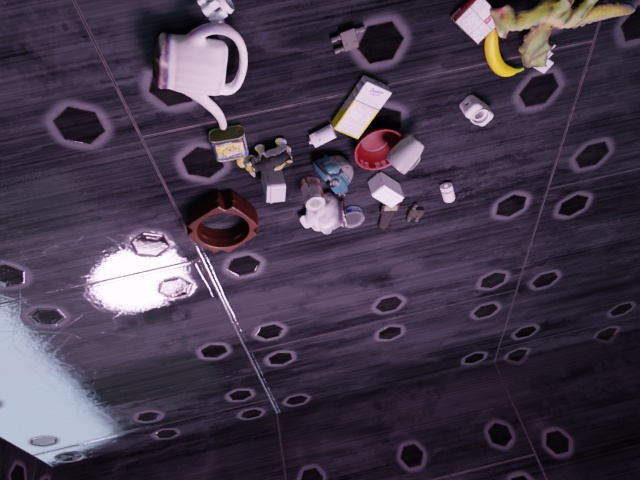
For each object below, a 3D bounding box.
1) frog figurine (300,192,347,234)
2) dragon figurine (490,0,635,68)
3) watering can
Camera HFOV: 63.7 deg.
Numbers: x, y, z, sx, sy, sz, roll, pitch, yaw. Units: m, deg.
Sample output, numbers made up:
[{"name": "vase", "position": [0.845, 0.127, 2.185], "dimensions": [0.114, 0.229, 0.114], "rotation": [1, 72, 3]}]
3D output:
[{"name": "frog figurine", "position": [0.005, -0.088, 1.746], "dimensions": [0.159, 0.124, 0.135], "rotation": [-8, 107, 7]}, {"name": "dragon figurine", "position": [0.632, -0.569, 1.373], "dimensions": [0.410, 0.125, 0.237], "rotation": [7, 138, -25]}, {"name": "watering can", "position": [-0.306, -0.404, 1.299], "dimensions": [0.224, 0.106, 0.340], "rotation": [3, 147, -18]}]
